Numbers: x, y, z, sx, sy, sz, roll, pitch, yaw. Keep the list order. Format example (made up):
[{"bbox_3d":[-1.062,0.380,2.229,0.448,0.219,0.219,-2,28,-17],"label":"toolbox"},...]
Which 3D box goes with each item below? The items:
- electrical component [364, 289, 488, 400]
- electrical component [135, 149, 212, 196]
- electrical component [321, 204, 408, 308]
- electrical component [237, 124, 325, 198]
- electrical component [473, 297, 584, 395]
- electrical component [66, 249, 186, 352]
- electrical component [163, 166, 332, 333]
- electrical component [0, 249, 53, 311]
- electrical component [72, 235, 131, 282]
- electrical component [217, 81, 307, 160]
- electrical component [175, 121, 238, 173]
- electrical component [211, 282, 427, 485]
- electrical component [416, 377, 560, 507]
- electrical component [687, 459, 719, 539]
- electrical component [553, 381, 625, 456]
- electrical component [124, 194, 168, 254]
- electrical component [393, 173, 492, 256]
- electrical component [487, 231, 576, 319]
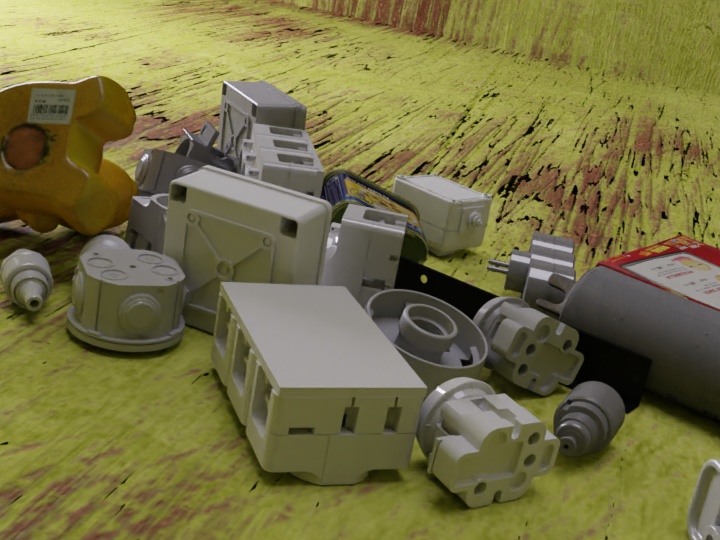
[{"bbox_3d":[0.038,0.060,0.755,0.099,0.064,0.099,17,28,-10],"label":"electrical component"},{"bbox_3d":[-0.169,-0.077,0.984,0.080,0.051,0.080,15,-2,1],"label":"electrical component"},{"bbox_3d":[0.000,0.000,0.826,0.056,0.089,0.050,12,19,3],"label":"electrical component"},{"bbox_3d":[-0.078,-0.072,0.988,0.062,0.089,0.150,6,20,-11],"label":"electrical component"},{"bbox_3d":[0.117,0.053,0.785,0.078,0.058,0.057,24,3,-39],"label":"electrical component"},{"bbox_3d":[-0.160,0.021,0.742,0.080,0.051,0.080,10,19,-3],"label":"electrical component"},{"bbox_3d":[-0.084,-0.008,0.776,0.109,0.108,0.056,18,23,19],"label":"electrical component"},{"bbox_3d":[-0.233,0.011,0.757,0.035,0.035,0.061,1,24,-25],"label":"electrical component"},{"bbox_3d":[-0.192,0.000,0.801,0.040,0.040,0.046,9,24,-4],"label":"electrical component"},{"bbox_3d":[-0.105,-0.132,1.115,0.056,0.108,0.109,-3,23,-27],"label":"electrical component"},{"bbox_3d":[-0.154,-0.101,1.062,0.064,0.081,0.042,27,11,-28],"label":"electrical component"},{"bbox_3d":[-0.032,0.066,0.666,0.089,0.061,0.150,3,21,-22],"label":"electrical component"},{"bbox_3d":[0.069,0.099,0.634,0.078,0.058,0.057,-3,26,-34],"label":"electrical component"},{"bbox_3d":[0.228,0.148,0.586,0.059,0.053,0.095,7,20,-10],"label":"electrical component"},{"bbox_3d":[0.145,0.100,0.696,0.040,0.040,0.078,19,21,22],"label":"electrical component"},{"bbox_3d":[-0.147,-0.026,0.868,0.050,0.055,0.089,0,21,-40],"label":"electrical component"},{"bbox_3d":[0.082,-0.052,1.059,0.062,0.061,0.096,-9,27,-44],"label":"electrical component"},{"bbox_3d":[0.149,0.003,0.953,0.074,0.052,0.138,13,20,6],"label":"electrical component"}]
